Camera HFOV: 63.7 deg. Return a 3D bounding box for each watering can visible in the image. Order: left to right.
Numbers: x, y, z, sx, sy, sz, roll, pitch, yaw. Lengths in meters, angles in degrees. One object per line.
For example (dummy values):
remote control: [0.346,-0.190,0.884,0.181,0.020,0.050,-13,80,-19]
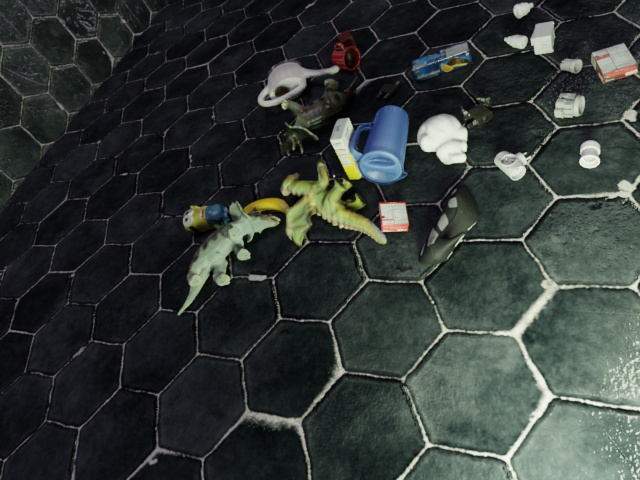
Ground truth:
watering can: [-0.093,-0.638,2.041,0.346,0.102,0.230,-23,43,11]

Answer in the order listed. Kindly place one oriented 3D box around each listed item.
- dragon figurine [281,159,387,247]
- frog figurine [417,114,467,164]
dragon figurine: [0.005,-0.076,1.516,0.240,0.121,0.418,-42,55,16]
frog figurine: [0.353,-0.284,1.471,0.137,0.120,0.163,-5,36,2]
